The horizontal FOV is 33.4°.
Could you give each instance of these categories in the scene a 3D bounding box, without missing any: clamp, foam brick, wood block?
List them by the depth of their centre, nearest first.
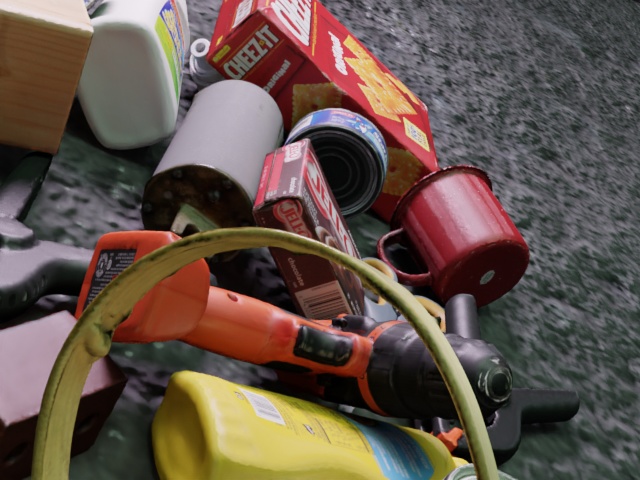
[{"bbox_3d":[-0.139,0.075,0.494,0.051,0.053,0.078,42,29,20],"label":"foam brick"},{"bbox_3d":[-0.179,0.001,0.596,0.165,0.036,0.209,37,28,30],"label":"clamp"},{"bbox_3d":[-0.255,-0.128,0.651,0.205,0.091,0.090,11,27,-26],"label":"wood block"},{"bbox_3d":[0.117,0.110,0.720,0.120,0.039,0.171,34,34,5],"label":"clamp"}]

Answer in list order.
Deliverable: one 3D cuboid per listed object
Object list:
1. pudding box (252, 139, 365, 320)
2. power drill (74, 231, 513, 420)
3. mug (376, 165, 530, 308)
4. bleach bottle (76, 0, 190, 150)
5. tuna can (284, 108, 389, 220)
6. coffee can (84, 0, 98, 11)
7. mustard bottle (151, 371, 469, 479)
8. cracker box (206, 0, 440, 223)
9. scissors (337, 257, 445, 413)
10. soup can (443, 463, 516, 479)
[{"bbox_3d":[-0.005,0.001,0.714,0.090,0.039,0.113,-82,153,-61],"label":"pudding box"},{"bbox_3d":[-0.018,0.050,0.551,0.187,0.057,0.185,23,-15,-31],"label":"power drill"},{"bbox_3d":[0.102,0.004,0.846,0.117,0.093,0.081,-15,49,-15],"label":"mug"},{"bbox_3d":[-0.142,-0.167,0.860,0.068,0.102,0.251,-10,29,4],"label":"bleach bottle"},{"bbox_3d":[0.010,-0.059,0.845,0.086,0.086,0.033,28,28,-6],"label":"tuna can"},{"bbox_3d":[-0.230,-0.201,0.758,0.140,0.103,0.102,46,23,-16],"label":"coffee can"},{"bbox_3d":[0.012,0.122,0.561,0.191,0.058,0.096,18,9,-27],"label":"mustard bottle"},{"bbox_3d":[0.008,-0.136,0.935,0.213,0.072,0.164,41,22,-21],"label":"cracker box"},{"bbox_3d":[0.054,0.075,0.738,0.096,0.016,0.201,25,27,-13],"label":"scissors"},{"bbox_3d":[0.060,0.162,0.496,0.068,0.102,0.068,25,27,-14],"label":"soup can"}]
